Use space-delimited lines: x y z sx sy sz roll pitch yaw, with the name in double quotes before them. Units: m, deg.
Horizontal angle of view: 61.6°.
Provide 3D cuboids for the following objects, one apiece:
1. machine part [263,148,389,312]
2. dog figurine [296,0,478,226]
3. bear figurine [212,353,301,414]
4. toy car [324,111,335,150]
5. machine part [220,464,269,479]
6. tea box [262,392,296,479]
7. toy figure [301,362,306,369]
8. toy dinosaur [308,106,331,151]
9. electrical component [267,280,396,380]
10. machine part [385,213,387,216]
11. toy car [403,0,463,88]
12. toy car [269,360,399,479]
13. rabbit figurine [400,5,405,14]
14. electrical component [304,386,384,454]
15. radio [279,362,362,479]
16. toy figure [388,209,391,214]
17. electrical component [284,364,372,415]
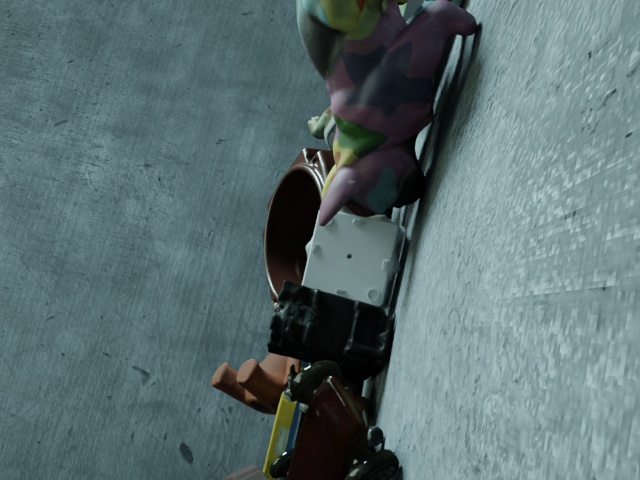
"machine part" -0.001 -0.002 0.699 0.201 0.087 0.201 -49 45 47
"dog figurine" 0.032 -0.125 0.484 0.219 0.191 0.108 -61 11 20
"bear figurine" -0.069 0.183 0.899 0.120 0.132 0.196 -18 40 49
"toy car" 0.060 -0.162 0.773 0.161 0.103 0.109 -36 26 53
"machine part" -0.054 0.296 0.468 0.180 0.056 0.179 38 135 51
"tea box" -0.030 0.317 0.780 0.068 0.098 0.169 98 -173 -84
"toy figure" -0.025 0.260 0.959 0.180 0.089 0.082 -118 34 -60
"toy dinosaur" 0.074 -0.238 0.923 0.192 0.131 0.404 155 128 -68
"electrical component" 0.007 0.097 0.546 0.134 0.115 0.058 100 -172 -68
"machine part" 0.057 -0.141 0.575 0.079 0.079 0.243 -74 -25 -67
"toy car" 0.112 -0.232 0.582 0.201 0.056 0.073 104 165 -46
"toy car" 0.008 0.169 0.405 0.089 0.053 0.202 55 146 37
"rabbit figurine" 0.120 -0.290 0.763 0.170 0.121 0.159 -143 71 -71
"electrical component" 0.018 0.155 0.454 0.094 0.021 0.063 -42 67 54
"radio" -0.004 0.247 0.620 0.230 0.073 0.131 -78 1 -49
"toy figure" 0.070 -0.020 0.759 0.064 0.058 0.154 44 -136 -34
"electrical component" 0.005 0.162 0.531 0.102 0.045 0.078 20 116 48
